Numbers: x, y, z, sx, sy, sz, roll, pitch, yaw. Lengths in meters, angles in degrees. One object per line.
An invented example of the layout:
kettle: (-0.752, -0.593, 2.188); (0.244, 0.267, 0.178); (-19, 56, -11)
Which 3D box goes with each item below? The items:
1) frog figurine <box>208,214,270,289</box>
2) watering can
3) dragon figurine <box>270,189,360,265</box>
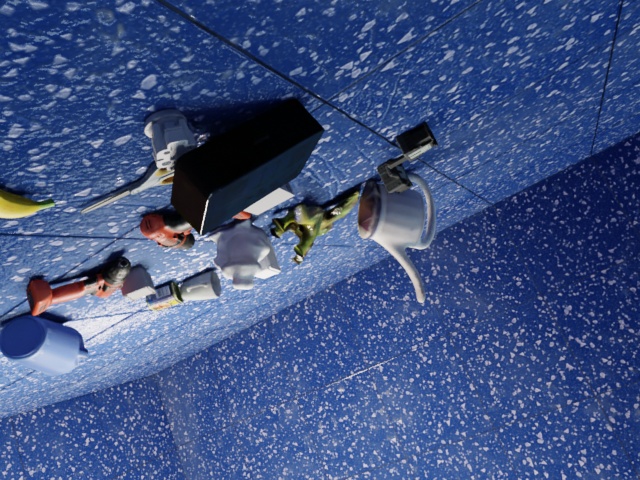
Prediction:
frog figurine: (-0.180, 0.039, 1.215); (0.138, 0.161, 0.121); (-19, 167, -18)
watering can: (0.204, -0.022, 1.352); (0.224, 0.352, 0.103); (11, 164, -17)
dragon figurine: (0.004, -0.067, 1.333); (0.245, 0.123, 0.404); (-38, 174, -20)
